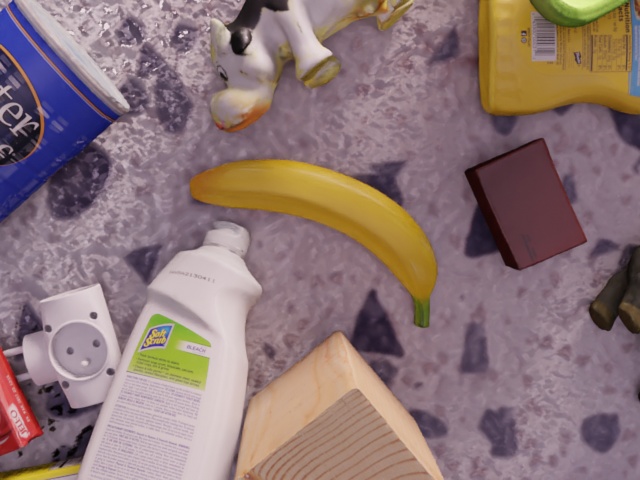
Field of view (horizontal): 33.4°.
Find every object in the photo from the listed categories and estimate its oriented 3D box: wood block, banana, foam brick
[{"bbox_3d":[0.010,0.131,0.667,0.090,0.206,0.091,-38,94,1],"label":"wood block"},{"bbox_3d":[0.008,-0.013,0.742,0.198,0.037,0.069,30,91,-2],"label":"banana"},{"bbox_3d":[0.141,-0.024,0.737,0.053,0.051,0.078,-23,94,1],"label":"foam brick"}]

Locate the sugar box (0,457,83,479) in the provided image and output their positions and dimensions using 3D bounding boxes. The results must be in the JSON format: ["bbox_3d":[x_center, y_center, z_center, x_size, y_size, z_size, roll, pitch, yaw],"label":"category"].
[{"bbox_3d":[-0.155,0.198,0.748,0.176,0.048,0.093,-10,90,-3],"label":"sugar box"}]

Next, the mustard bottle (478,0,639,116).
[{"bbox_3d":[0.207,-0.134,0.728,0.191,0.058,0.096,-1,88,-1],"label":"mustard bottle"}]

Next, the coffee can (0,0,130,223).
[{"bbox_3d":[-0.211,-0.078,0.702,0.140,0.103,0.103,-41,93,2],"label":"coffee can"}]

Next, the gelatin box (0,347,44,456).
[{"bbox_3d":[-0.246,0.119,0.736,0.089,0.030,0.073,-22,94,22],"label":"gelatin box"}]

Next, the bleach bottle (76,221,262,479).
[{"bbox_3d":[-0.089,0.107,0.705,0.103,0.068,0.250,12,71,15],"label":"bleach bottle"}]
